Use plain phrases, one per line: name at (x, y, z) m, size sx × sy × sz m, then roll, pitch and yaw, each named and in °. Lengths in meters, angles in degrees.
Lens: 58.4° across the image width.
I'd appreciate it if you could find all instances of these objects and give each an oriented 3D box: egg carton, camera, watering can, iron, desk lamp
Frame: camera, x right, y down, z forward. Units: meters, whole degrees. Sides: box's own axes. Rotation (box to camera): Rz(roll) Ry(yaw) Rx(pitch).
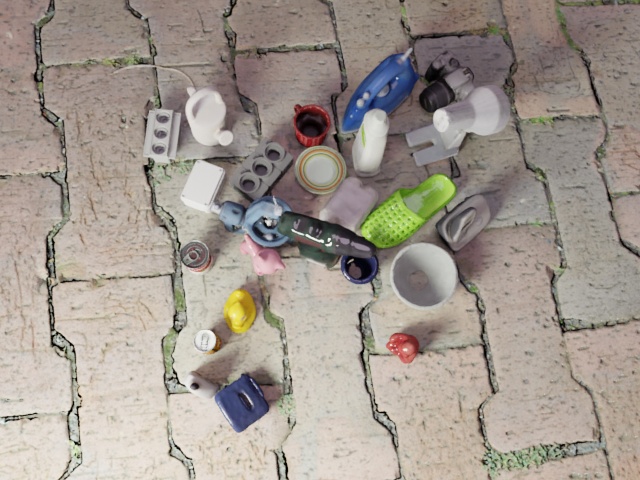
egg carton at (0.072, -0.084, 1.434) m, size 0.107 × 0.069 × 0.150 m, roll 33°, pitch 77°, yaw 3°
camera at (0.324, -0.411, 1.510) m, size 0.137 × 0.101 × 0.143 m, roll -33°, pitch 82°, yaw -10°
watering can at (-0.269, -0.307, 1.393) m, size 0.173 × 0.194 × 0.101 m, roll 33°, pitch 77°, yaw 4°
iron at (0.148, -0.384, 1.469) m, size 0.118 × 0.141 × 0.258 m, roll 42°, pitch 78°, yaw 5°
desk lamp at (0.340, -0.284, 1.425) m, size 0.203 × 0.213 × 0.118 m, roll -20°, pitch 80°, yaw -8°

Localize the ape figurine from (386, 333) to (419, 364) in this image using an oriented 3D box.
ape figurine at (0.203, 0.255, 1.358) m, size 0.076 × 0.092 × 0.078 m, roll -11°, pitch 79°, yaw -7°

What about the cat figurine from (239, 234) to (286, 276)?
cat figurine at (-0.139, 0.036, 1.367) m, size 0.067 × 0.117 × 0.128 m, roll -38°, pitch 83°, yaw -11°

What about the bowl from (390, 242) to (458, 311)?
bowl at (0.248, 0.093, 1.406) m, size 0.167 × 0.074 × 0.167 m, roll 1°, pitch 77°, yaw -4°

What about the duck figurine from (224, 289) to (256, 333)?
duck figurine at (-0.191, 0.165, 1.351) m, size 0.077 × 0.086 × 0.104 m, roll 2°, pitch 77°, yaw -4°

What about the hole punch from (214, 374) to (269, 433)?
hole punch at (-0.177, 0.369, 1.304) m, size 0.101 × 0.091 × 0.108 m, roll -35°, pitch 82°, yaw -11°

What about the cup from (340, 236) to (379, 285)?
cup at (0.092, 0.055, 1.392) m, size 0.091 × 0.095 × 0.118 m, roll 7°, pitch 77°, yaw -3°

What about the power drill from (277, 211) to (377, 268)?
power drill at (0.012, 0.005, 1.339) m, size 0.229 × 0.208 × 0.076 m, roll 20°, pitch 77°, yaw 0°

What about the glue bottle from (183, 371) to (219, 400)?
glue bottle at (-0.269, 0.321, 1.266) m, size 0.078 × 0.173 × 0.037 m, roll 34°, pitch 77°, yaw 4°

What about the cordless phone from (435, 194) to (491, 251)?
cordless phone at (0.366, -0.057, 1.392) m, size 0.148 × 0.185 × 0.094 m, roll -43°, pitch 83°, yaw -12°

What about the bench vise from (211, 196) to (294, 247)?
bench vise at (-0.152, -0.047, 1.332) m, size 0.207 × 0.219 × 0.121 m, roll -2°, pitch 78°, yaw -5°
